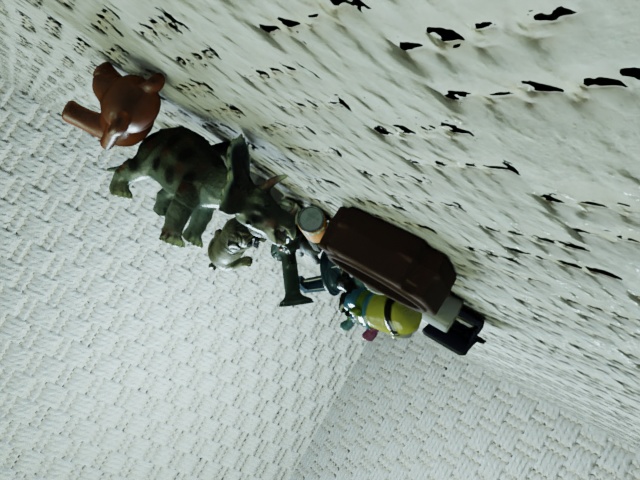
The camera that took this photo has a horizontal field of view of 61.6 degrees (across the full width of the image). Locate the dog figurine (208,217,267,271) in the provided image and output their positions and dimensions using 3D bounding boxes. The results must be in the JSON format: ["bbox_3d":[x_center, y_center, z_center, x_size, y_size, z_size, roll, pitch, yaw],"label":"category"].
[{"bbox_3d":[-0.210,0.012,1.245,0.121,0.172,0.190,31,-177,-1],"label":"dog figurine"}]

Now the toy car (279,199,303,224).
[{"bbox_3d":[-0.087,-0.050,1.167,0.056,0.073,0.202,29,175,-18],"label":"toy car"}]

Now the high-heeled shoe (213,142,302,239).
[{"bbox_3d":[-0.110,-0.087,0.970,0.248,0.086,0.145,23,139,-25],"label":"high-heeled shoe"}]

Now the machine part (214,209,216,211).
[{"bbox_3d":[-0.303,-0.135,1.278,0.179,0.056,0.179,59,-178,-3],"label":"machine part"}]

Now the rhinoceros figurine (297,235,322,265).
[{"bbox_3d":[-0.063,-0.001,1.459,0.191,0.073,0.112,25,173,39],"label":"rhinoceros figurine"}]

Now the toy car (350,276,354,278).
[{"bbox_3d":[0.049,0.025,1.081,0.089,0.053,0.202,63,-177,13],"label":"toy car"}]

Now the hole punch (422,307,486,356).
[{"bbox_3d":[0.302,0.178,1.188,0.142,0.092,0.116,25,-158,24],"label":"hole punch"}]

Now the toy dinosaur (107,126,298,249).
[{"bbox_3d":[-0.215,-0.109,0.846,0.405,0.192,0.131,34,-176,31],"label":"toy dinosaur"}]

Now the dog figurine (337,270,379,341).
[{"bbox_3d":[0.118,0.114,1.252,0.191,0.219,0.109,-21,-148,-36],"label":"dog figurine"}]

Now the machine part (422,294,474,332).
[{"bbox_3d":[0.203,0.116,1.107,0.243,0.079,0.079,29,174,12],"label":"machine part"}]

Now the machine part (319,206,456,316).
[{"bbox_3d":[0.110,0.038,0.876,0.202,0.087,0.200,26,172,27],"label":"machine part"}]

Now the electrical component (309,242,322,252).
[{"bbox_3d":[-0.003,-0.005,1.300,0.078,0.045,0.102,60,167,-6],"label":"electrical component"}]

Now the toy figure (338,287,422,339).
[{"bbox_3d":[0.117,0.140,1.069,0.180,0.082,0.089,19,154,38],"label":"toy figure"}]

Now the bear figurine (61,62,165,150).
[{"bbox_3d":[-0.293,-0.196,0.763,0.132,0.120,0.196,36,171,-12],"label":"bear figurine"}]

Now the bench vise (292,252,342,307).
[{"bbox_3d":[0.038,0.105,1.398,0.241,0.129,0.223,-13,145,23],"label":"bench vise"}]

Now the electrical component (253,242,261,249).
[{"bbox_3d":[-0.183,-0.047,1.475,0.058,0.115,0.134,27,175,18],"label":"electrical component"}]

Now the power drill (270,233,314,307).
[{"bbox_3d":[-0.071,0.059,1.301,0.086,0.207,0.232,-12,172,-17],"label":"power drill"}]
